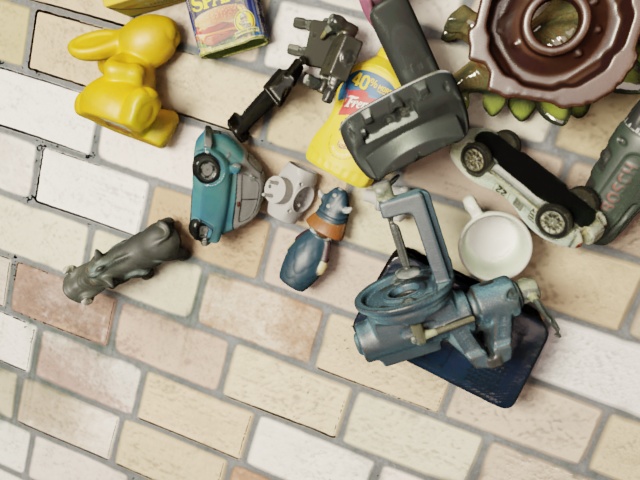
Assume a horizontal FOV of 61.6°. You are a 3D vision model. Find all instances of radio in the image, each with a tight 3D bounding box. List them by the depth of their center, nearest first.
[{"bbox_3d":[0.172,0.110,0.716,0.230,0.073,0.131,26,103,6],"label":"radio"}]

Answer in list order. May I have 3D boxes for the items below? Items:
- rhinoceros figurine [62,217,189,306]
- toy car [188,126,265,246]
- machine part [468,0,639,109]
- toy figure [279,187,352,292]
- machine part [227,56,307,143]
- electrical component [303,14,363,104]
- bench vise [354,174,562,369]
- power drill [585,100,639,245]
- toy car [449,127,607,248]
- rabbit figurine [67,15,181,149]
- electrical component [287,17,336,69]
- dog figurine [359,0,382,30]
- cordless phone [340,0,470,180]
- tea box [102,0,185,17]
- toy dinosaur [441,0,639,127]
[{"bbox_3d":[-0.285,0.035,0.789,0.190,0.112,0.073,-26,95,8],"label":"rhinoceros figurine"},{"bbox_3d":[-0.126,-0.071,0.740,0.103,0.109,0.161,3,110,-11],"label":"toy car"},{"bbox_3d":[0.241,-0.223,0.551,0.180,0.056,0.179,5,109,16],"label":"machine part"},{"bbox_3d":[-0.003,-0.003,0.744,0.064,0.058,0.154,31,100,0],"label":"toy figure"},{"bbox_3d":[-0.073,-0.185,0.716,0.039,0.084,0.139,37,130,-23],"label":"machine part"},{"bbox_3d":[0.015,-0.227,0.674,0.045,0.078,0.102,21,106,-15],"label":"electrical component"},{"bbox_3d":[0.129,0.040,0.613,0.224,0.129,0.240,-16,102,18],"label":"bench vise"},{"bbox_3d":[0.416,-0.066,0.595,0.207,0.086,0.231,23,128,-3],"label":"power drill"},{"bbox_3d":[0.244,-0.065,0.637,0.202,0.073,0.056,47,145,25],"label":"toy car"},{"bbox_3d":[-0.259,-0.233,0.750,0.163,0.122,0.173,23,90,18],"label":"rabbit figurine"},{"bbox_3d":[0.005,-0.261,0.714,0.094,0.021,0.063,17,103,10],"label":"electrical component"},{"bbox_3d":[0.011,-0.342,0.654,0.192,0.108,0.219,-24,112,45],"label":"dog figurine"},{"bbox_3d":[0.079,-0.174,0.624,0.147,0.089,0.184,-25,97,13],"label":"cordless phone"},{"bbox_3d":[-0.212,-0.374,0.721,0.170,0.068,0.098,-8,98,13],"label":"tea box"},{"bbox_3d":[0.309,-0.254,0.608,0.471,0.105,0.198,-33,97,24],"label":"toy dinosaur"}]
